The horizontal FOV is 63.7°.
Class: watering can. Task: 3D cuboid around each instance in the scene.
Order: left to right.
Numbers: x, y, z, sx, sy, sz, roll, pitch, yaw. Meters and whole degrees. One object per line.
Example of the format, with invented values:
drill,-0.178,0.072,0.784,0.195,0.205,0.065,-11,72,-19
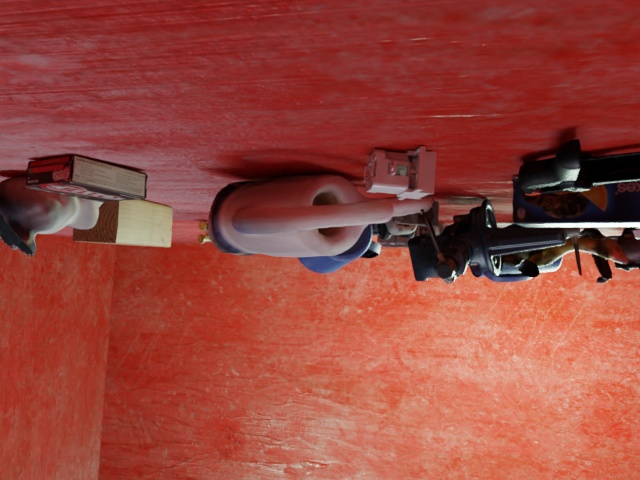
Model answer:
watering can,0.002,-0.035,0.691,0.224,0.104,0.349,-1,-175,34

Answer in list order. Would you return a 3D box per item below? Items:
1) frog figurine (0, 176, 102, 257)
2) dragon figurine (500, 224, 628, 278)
frog figurine,-0.405,-0.057,0.785,0.136,0.121,0.162,-15,-159,48
dragon figurine,0.515,0.007,1.253,0.244,0.121,0.412,-6,-168,-41
